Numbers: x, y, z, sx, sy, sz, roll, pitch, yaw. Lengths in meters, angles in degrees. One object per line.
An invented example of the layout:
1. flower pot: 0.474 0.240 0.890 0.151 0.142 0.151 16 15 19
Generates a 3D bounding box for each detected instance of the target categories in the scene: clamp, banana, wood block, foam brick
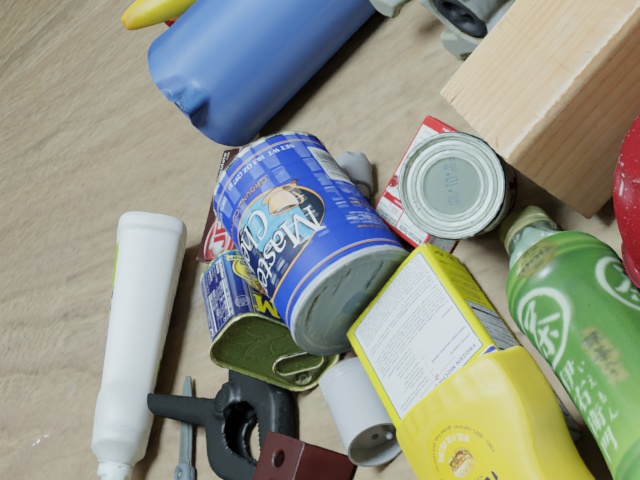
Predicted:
1. clamp: -0.076 0.141 0.888 0.165 0.036 0.210 -50 39 19
2. banana: -0.108 -0.258 0.986 0.198 0.069 0.037 -38 65 36
3. wood block: 0.182 -0.127 0.627 0.206 0.090 0.091 -50 39 16
4. foam brick: -0.017 0.184 0.769 0.053 0.051 0.078 2 72 55

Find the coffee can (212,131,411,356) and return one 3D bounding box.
1. coffee can: -0.005 0.001 0.790 0.103 0.102 0.140 -52 50 21

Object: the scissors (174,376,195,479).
1. scissors: -0.128 0.223 0.934 0.096 0.016 0.202 -47 38 26

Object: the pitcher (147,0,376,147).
1. pitcher: -0.033 -0.210 0.978 0.243 0.144 0.149 -38 54 30

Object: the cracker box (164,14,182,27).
1. cracker box: -0.069 -0.315 1.077 0.214 0.072 0.164 -42 11 32

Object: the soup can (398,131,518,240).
1. soup can: 0.091 -0.034 0.690 0.068 0.102 0.068 1 92 14

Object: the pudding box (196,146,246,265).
1. pudding box: -0.066 -0.030 0.978 0.090 0.039 0.113 -3 68 54

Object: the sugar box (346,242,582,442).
1. sugar box: 0.086 0.090 0.689 0.093 0.048 0.176 -53 39 20

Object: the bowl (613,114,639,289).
1. bowl: 0.207 -0.046 0.545 0.162 0.055 0.162 -42 20 19

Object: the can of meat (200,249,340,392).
1. can of meat: -0.042 0.061 0.835 0.058 0.102 0.084 -50 34 25

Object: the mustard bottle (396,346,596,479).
1. mustard bottle: 0.117 0.159 0.558 0.096 0.058 0.192 -48 61 38

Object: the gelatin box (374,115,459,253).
1. gelatin box: 0.085 -0.038 0.781 0.089 0.030 0.073 -61 35 9

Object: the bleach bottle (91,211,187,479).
1. bleach bottle: -0.176 0.106 1.011 0.103 0.068 0.251 112 165 -66
